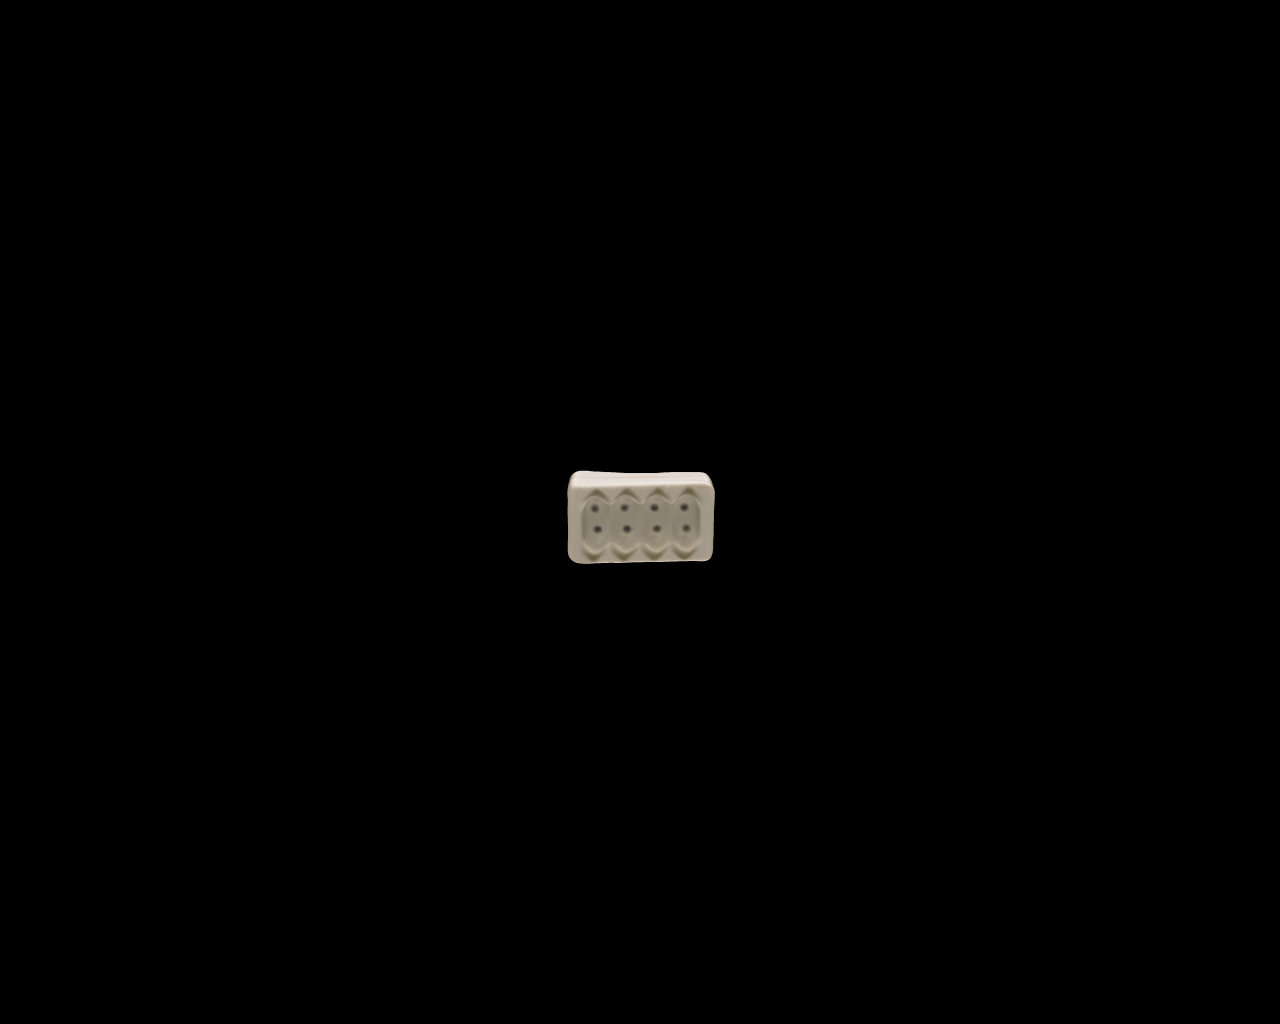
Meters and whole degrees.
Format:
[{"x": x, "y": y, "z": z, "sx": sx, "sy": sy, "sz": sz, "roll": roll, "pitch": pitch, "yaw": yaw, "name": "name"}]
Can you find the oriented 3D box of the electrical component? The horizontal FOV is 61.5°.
[{"x": 0.001, "y": -0.003, "z": 0.650, "sx": 0.083, "sy": 0.047, "sz": 0.076, "roll": 0, "pitch": 16, "yaw": 0, "name": "electrical component"}]
